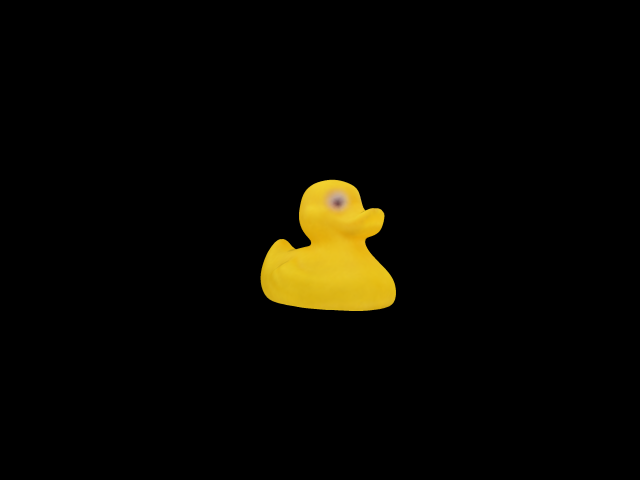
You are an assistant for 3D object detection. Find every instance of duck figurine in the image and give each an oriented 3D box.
[{"bbox_3d":[0.004,0.001,0.400,0.104,0.086,0.078,2,3,41],"label":"duck figurine"}]
